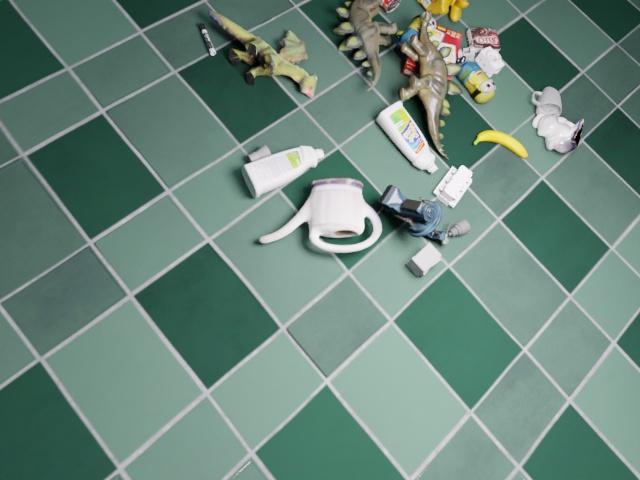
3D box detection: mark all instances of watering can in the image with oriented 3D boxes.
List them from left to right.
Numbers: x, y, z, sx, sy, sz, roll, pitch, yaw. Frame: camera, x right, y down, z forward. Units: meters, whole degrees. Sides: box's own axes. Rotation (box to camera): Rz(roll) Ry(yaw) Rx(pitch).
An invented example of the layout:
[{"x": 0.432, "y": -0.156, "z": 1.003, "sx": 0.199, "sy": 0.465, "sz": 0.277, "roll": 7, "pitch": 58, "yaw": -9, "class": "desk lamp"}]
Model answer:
[{"x": 0.004, "y": -0.074, "z": 1.473, "sx": 0.348, "sy": 0.102, "sz": 0.228, "roll": 3, "pitch": 68, "yaw": -5, "class": "watering can"}]

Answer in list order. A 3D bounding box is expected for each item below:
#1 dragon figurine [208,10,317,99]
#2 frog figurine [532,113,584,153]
[{"x": -0.157, "y": -0.618, "z": 1.669, "sx": 0.246, "sy": 0.120, "sz": 0.413, "roll": -30, "pitch": 79, "yaw": -38, "class": "dragon figurine"}, {"x": 0.809, "y": -0.368, "z": 1.774, "sx": 0.160, "sy": 0.120, "sz": 0.139, "roll": 18, "pitch": 72, "yaw": 34, "class": "frog figurine"}]
